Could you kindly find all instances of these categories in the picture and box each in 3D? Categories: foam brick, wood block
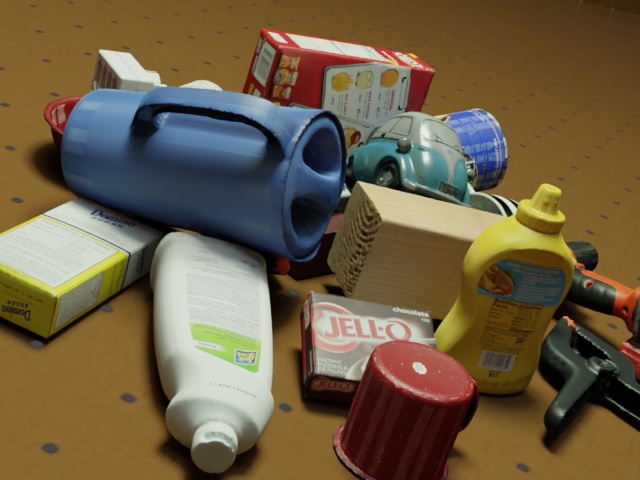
[{"bbox_3d":[-0.007,0.001,1.068,0.078,0.051,0.053,-9,36,-45],"label":"foam brick"},{"bbox_3d":[0.124,0.020,1.023,0.205,0.091,0.090,12,22,-20],"label":"wood block"}]

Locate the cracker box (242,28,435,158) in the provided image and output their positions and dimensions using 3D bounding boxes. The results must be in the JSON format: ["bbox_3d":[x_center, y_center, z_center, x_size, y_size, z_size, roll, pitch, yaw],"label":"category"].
[{"bbox_3d":[0.010,-0.155,1.284,0.213,0.164,0.072,4,29,-29],"label":"cracker box"}]

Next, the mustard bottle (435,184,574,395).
[{"bbox_3d":[0.166,0.041,0.925,0.096,0.192,0.058,11,24,-15],"label":"mustard bottle"}]

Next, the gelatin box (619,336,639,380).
[{"bbox_3d":[0.346,0.123,1.074,0.073,0.030,0.089,32,27,27],"label":"gelatin box"}]

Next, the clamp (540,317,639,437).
[{"bbox_3d":[0.249,0.130,0.979,0.164,0.036,0.210,11,22,-19],"label":"clamp"}]

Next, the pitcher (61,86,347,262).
[{"bbox_3d":[-0.109,-0.074,0.951,0.243,0.149,0.144,12,18,21],"label":"pitcher"}]

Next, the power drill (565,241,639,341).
[{"bbox_3d":[0.300,0.047,1.137,0.188,0.057,0.184,18,20,42],"label":"power drill"}]

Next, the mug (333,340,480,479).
[{"bbox_3d":[0.075,0.129,0.806,0.117,0.081,0.093,0,29,-34],"label":"mug"}]

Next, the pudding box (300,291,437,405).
[{"bbox_3d":[0.041,0.094,0.885,0.113,0.039,0.090,12,43,-15],"label":"pudding box"}]

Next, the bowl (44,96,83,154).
[{"bbox_3d":[-0.216,-0.097,1.133,0.162,0.055,0.162,15,24,-7],"label":"bowl"}]

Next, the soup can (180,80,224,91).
[{"bbox_3d":[-0.141,-0.124,1.088,0.068,0.068,0.102,25,24,16],"label":"soup can"}]

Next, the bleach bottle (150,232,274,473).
[{"bbox_3d":[-0.087,0.084,0.819,0.102,0.068,0.251,13,26,-10],"label":"bleach bottle"}]

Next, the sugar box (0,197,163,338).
[{"bbox_3d":[-0.214,0.018,0.896,0.093,0.048,0.176,23,21,13],"label":"sugar box"}]

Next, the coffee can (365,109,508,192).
[{"bbox_3d":[0.138,-0.097,1.276,0.140,0.103,0.103,-13,36,-29],"label":"coffee can"}]

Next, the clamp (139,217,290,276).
[{"bbox_3d":[-0.085,-0.032,1.041,0.172,0.120,0.039,32,-12,22],"label":"clamp"}]
